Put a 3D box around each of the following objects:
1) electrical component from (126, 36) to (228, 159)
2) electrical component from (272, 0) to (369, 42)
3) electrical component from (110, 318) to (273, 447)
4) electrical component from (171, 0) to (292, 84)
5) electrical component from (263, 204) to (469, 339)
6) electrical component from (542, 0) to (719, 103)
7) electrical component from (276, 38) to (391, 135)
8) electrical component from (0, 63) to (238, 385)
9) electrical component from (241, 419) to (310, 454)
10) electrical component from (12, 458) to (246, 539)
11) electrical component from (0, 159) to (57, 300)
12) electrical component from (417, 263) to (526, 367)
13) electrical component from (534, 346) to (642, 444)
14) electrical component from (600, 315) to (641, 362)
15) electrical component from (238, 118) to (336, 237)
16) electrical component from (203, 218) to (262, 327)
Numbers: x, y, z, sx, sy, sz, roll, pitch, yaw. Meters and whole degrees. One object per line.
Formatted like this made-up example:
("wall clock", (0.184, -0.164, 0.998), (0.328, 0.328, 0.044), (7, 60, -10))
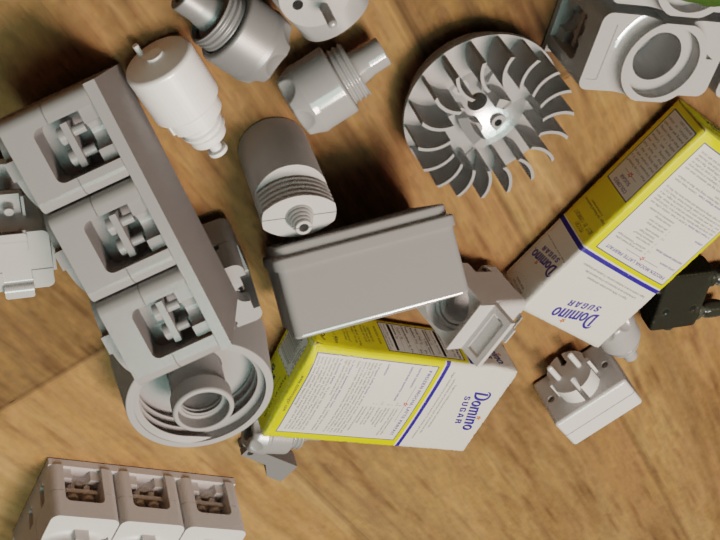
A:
("electrical component", (-0.097, -0.093, 0.597), (0.040, 0.040, 0.078), (-27, 134, 4))
("electrical component", (-0.028, -0.149, 0.546), (0.043, 0.079, 0.077), (-32, 133, 10))
("electrical component", (-0.110, 0.073, 0.724), (0.108, 0.060, 0.108), (-11, 132, -12))
("electrical component", (-0.070, -0.130, 0.572), (0.062, 0.043, 0.043), (29, 115, -35))
("electrical component", (0.000, 0.000, 0.665), (0.109, 0.109, 0.056), (-15, 94, -8))
("electrical component", (0.219, -0.159, 0.643), (0.186, 0.060, 0.105), (-1, 130, -20))
("electrical component", (-0.013, -0.108, 0.613), (0.062, 0.043, 0.043), (-32, 133, 6))
("electrical component", (-0.127, -0.025, 0.573), (0.062, 0.089, 0.150), (-24, 106, 3))
("electrical component", (-0.056, 0.121, 0.805), (0.061, 0.035, 0.035), (7, 127, -29))
("electrical component", (-0.174, 0.202, 0.813), (0.150, 0.061, 0.089), (13, 124, -29))
("electrical component", (-0.234, -0.017, 0.596), (0.121, 0.063, 0.078), (-7, 131, -15))
("electrical component", (0.077, 0.023, 0.746), (0.064, 0.081, 0.042), (0, 133, -49))
("electrical component", (0.173, 0.089, 0.855), (0.066, 0.047, 0.077), (-35, 133, 11))
("electrical component", (0.203, 0.052, 0.843), (0.035, 0.035, 0.061), (-32, 135, 9))
("electrical component", (-0.042, -0.049, 0.628), (0.043, 0.081, 0.043), (-11, 133, -12))
("electrical component", (-0.114, 0.011, 0.671), (0.089, 0.055, 0.050), (-21, 134, -2))
